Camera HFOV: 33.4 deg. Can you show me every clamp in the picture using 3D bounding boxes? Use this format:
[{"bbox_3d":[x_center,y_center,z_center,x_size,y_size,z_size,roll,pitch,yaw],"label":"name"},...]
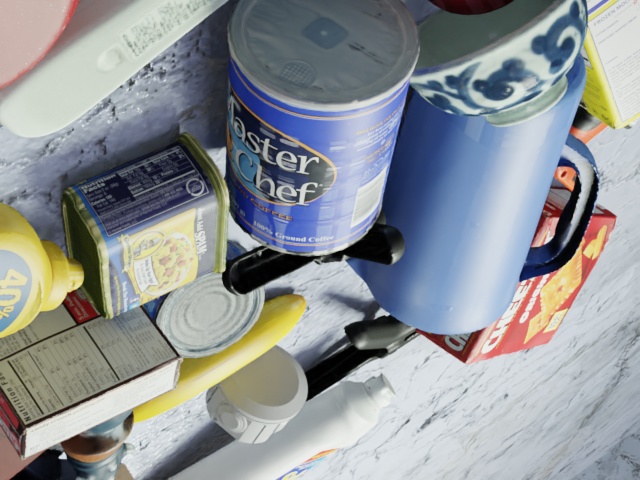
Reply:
[{"bbox_3d":[0.053,0.103,1.061,0.209,0.036,0.165,-19,161,-47],"label":"clamp"},{"bbox_3d":[-0.005,0.001,0.746,0.120,0.039,0.171,-8,-171,2],"label":"clamp"}]

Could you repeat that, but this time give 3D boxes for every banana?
[{"bbox_3d":[-0.089,0.093,0.855,0.197,0.037,0.070,-29,-170,-16],"label":"banana"}]

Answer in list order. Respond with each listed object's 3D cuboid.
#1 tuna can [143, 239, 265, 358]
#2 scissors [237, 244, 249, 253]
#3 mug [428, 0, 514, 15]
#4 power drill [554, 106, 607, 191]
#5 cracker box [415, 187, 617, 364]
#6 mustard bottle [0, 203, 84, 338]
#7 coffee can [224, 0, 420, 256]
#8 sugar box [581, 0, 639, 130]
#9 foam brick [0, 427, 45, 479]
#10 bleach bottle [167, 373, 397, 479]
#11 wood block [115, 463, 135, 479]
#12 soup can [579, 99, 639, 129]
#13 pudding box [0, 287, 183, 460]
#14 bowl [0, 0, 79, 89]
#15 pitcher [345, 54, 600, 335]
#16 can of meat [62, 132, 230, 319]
[{"bbox_3d":[-0.083,0.041,0.752,0.086,0.034,0.086,-18,133,-21],"label":"tuna can"},{"bbox_3d":[-0.123,0.079,0.807,0.202,0.016,0.096,-42,151,4],"label":"scissors"},{"bbox_3d":[0.081,-0.185,0.585,0.081,0.093,0.117,23,79,-68],"label":"mug"},{"bbox_3d":[0.280,-0.128,0.976,0.188,0.057,0.184,-49,150,13],"label":"power drill"},{"bbox_3d":[0.203,0.032,1.063,0.213,0.072,0.164,-2,122,-58],"label":"cracker box"},{"bbox_3d":[-0.202,0.021,0.555,0.191,0.058,0.096,-2,135,-54],"label":"mustard bottle"},{"bbox_3d":[-0.004,-0.071,0.621,0.102,0.103,0.140,-28,153,-23],"label":"coffee can"},{"bbox_3d":[0.211,-0.170,0.751,0.093,0.048,0.176,-37,129,-4],"label":"sugar box"},{"bbox_3d":[-0.223,0.123,0.703,0.053,0.051,0.078,-37,155,-8],"label":"foam brick"},{"bbox_3d":[-0.040,0.205,1.030,0.251,0.068,0.102,-34,158,8],"label":"bleach bottle"},{"bbox_3d":[-0.237,0.297,0.927,0.205,0.090,0.091,-28,153,-24],"label":"wood block"},{"bbox_3d":[0.248,-0.149,0.859,0.068,0.069,0.102,1,122,-55],"label":"soup can"},{"bbox_3d":[-0.156,0.073,0.665,0.113,0.090,0.039,-23,150,-33],"label":"pudding box"},{"bbox_3d":[-0.150,-0.106,0.421,0.162,0.055,0.162,-31,154,-18],"label":"bowl"},{"bbox_3d":[0.123,-0.049,0.799,0.149,0.145,0.243,-36,154,-32],"label":"pitcher"},{"bbox_3d":[-0.106,-0.005,0.646,0.083,0.057,0.102,-26,152,-23],"label":"can of meat"}]
